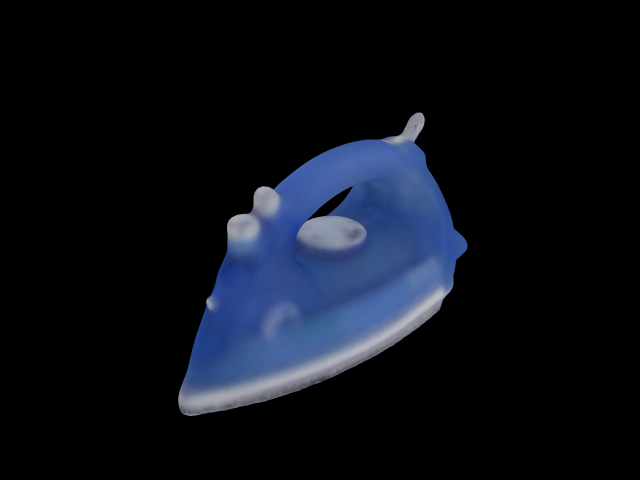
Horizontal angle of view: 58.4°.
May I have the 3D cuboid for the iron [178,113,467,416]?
[{"bbox_3d":[0.004,0.001,0.400,0.118,0.141,0.259,21,33,36],"label":"iron"}]
